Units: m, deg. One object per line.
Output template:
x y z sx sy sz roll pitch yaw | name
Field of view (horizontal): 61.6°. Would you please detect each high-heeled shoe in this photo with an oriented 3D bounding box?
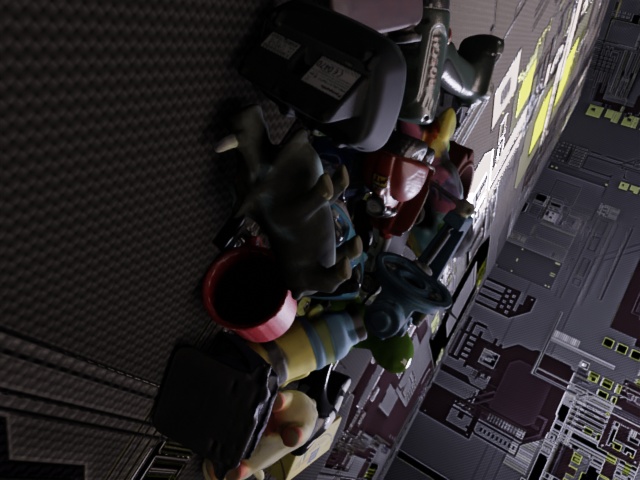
-0.011 0.273 0.868 0.248 0.086 0.145 91 20 -69 | high-heeled shoe

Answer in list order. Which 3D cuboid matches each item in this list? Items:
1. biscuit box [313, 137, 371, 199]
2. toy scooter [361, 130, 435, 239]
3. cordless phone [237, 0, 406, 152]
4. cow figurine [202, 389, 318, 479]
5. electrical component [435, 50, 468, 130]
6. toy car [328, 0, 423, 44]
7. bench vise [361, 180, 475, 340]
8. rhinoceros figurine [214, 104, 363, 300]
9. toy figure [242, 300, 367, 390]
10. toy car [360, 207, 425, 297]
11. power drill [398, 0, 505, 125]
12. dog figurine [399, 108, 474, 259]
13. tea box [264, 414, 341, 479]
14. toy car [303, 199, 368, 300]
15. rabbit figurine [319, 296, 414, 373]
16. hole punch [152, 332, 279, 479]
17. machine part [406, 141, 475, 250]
0.058 -0.103 0.725 0.202 0.059 0.062 -20 131 -59 | biscuit box
0.094 -0.063 0.674 0.184 0.075 0.135 -5 118 -68 | toy scooter
0.020 -0.126 0.514 0.088 0.147 0.184 -54 154 -3 | cordless phone
-0.084 0.269 0.721 0.195 0.085 0.127 -40 158 17 | cow figurine
0.214 -0.249 0.888 0.048 0.075 0.119 -52 158 -29 | electrical component
0.058 -0.252 0.586 0.202 0.053 0.089 -35 128 -47 | toy car
0.150 0.044 0.767 0.223 0.129 0.240 -6 131 -56 | bench vise
-0.029 -0.036 0.507 0.190 0.112 0.073 69 25 -18 | rhinoceros figurine
-0.027 0.135 0.690 0.180 0.082 0.089 -19 159 -14 | toy figure
0.105 0.006 0.836 0.073 0.056 0.201 -23 140 -42 | toy car
0.181 -0.273 0.748 0.207 0.086 0.231 -7 110 -54 | power drill
0.184 -0.098 0.873 0.192 0.109 0.218 -86 167 -58 | dog figurine
-0.045 0.315 0.878 0.169 0.098 0.068 5 108 -64 | tea box
-0.001 -0.002 0.671 0.103 0.109 0.161 -75 157 -43 | toy car
0.082 0.157 0.894 0.159 0.170 0.121 -38 145 -45 | rabbit figurine
-0.106 0.175 0.602 0.142 0.116 0.092 -67 165 7 | hole punch
0.235 -0.083 1.083 0.201 0.087 0.200 -59 156 -16 | machine part
